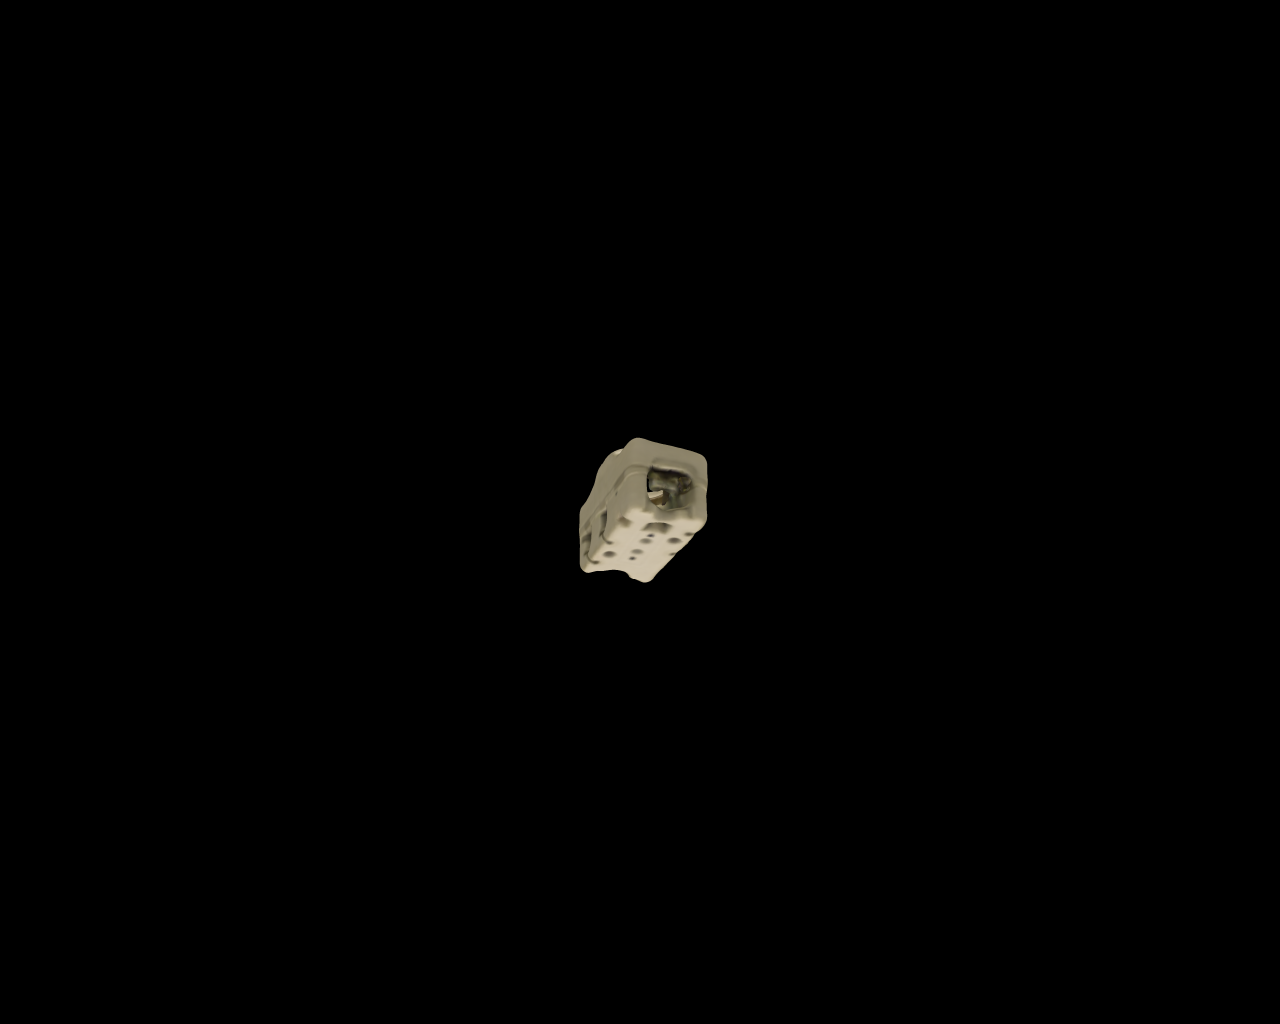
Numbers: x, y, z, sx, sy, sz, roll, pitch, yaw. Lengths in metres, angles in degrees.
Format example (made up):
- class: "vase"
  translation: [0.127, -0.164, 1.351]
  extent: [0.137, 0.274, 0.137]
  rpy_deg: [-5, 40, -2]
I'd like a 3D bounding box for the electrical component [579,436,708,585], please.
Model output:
- class: "electrical component"
  translation: [0.001, -0.003, 0.650]
  extent: [0.050, 0.056, 0.089]
  rpy_deg: [12, -33, -19]
